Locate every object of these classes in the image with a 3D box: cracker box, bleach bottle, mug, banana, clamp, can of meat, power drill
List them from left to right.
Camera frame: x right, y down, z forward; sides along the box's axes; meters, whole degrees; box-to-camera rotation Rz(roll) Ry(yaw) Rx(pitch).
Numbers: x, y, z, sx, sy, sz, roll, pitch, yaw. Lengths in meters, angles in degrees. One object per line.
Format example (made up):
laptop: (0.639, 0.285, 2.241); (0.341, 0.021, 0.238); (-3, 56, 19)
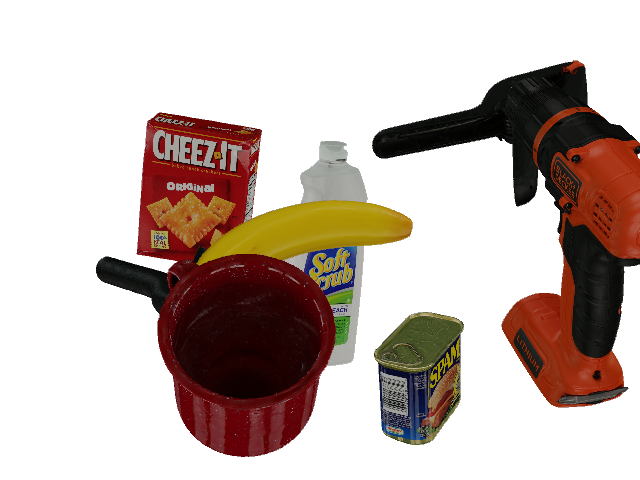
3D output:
clamp: (-0.122, 0.043, 1.008); (0.120, 0.039, 0.172); (-17, 30, -36)
cracker box: (-0.185, -0.072, 1.613); (0.164, 0.214, 0.072); (10, 20, 6)
mug: (-0.049, 0.060, 0.593); (0.093, 0.117, 0.081); (-34, -26, -24)
banana: (-0.024, 0.008, 0.785); (0.197, 0.069, 0.037); (-28, -12, -26)
bleach bottle: (-0.002, 0.014, 1.196); (0.102, 0.251, 0.068); (-1, 17, -17)
can of meat: (0.093, 0.127, 0.988); (0.058, 0.084, 0.101); (10, 27, 28)
clamp: (0.172, -0.099, 0.924); (0.209, 0.036, 0.165); (-29, 39, -26)
power drill: (0.164, 0.002, 0.713); (0.057, 0.188, 0.184); (-9, 35, -11)
